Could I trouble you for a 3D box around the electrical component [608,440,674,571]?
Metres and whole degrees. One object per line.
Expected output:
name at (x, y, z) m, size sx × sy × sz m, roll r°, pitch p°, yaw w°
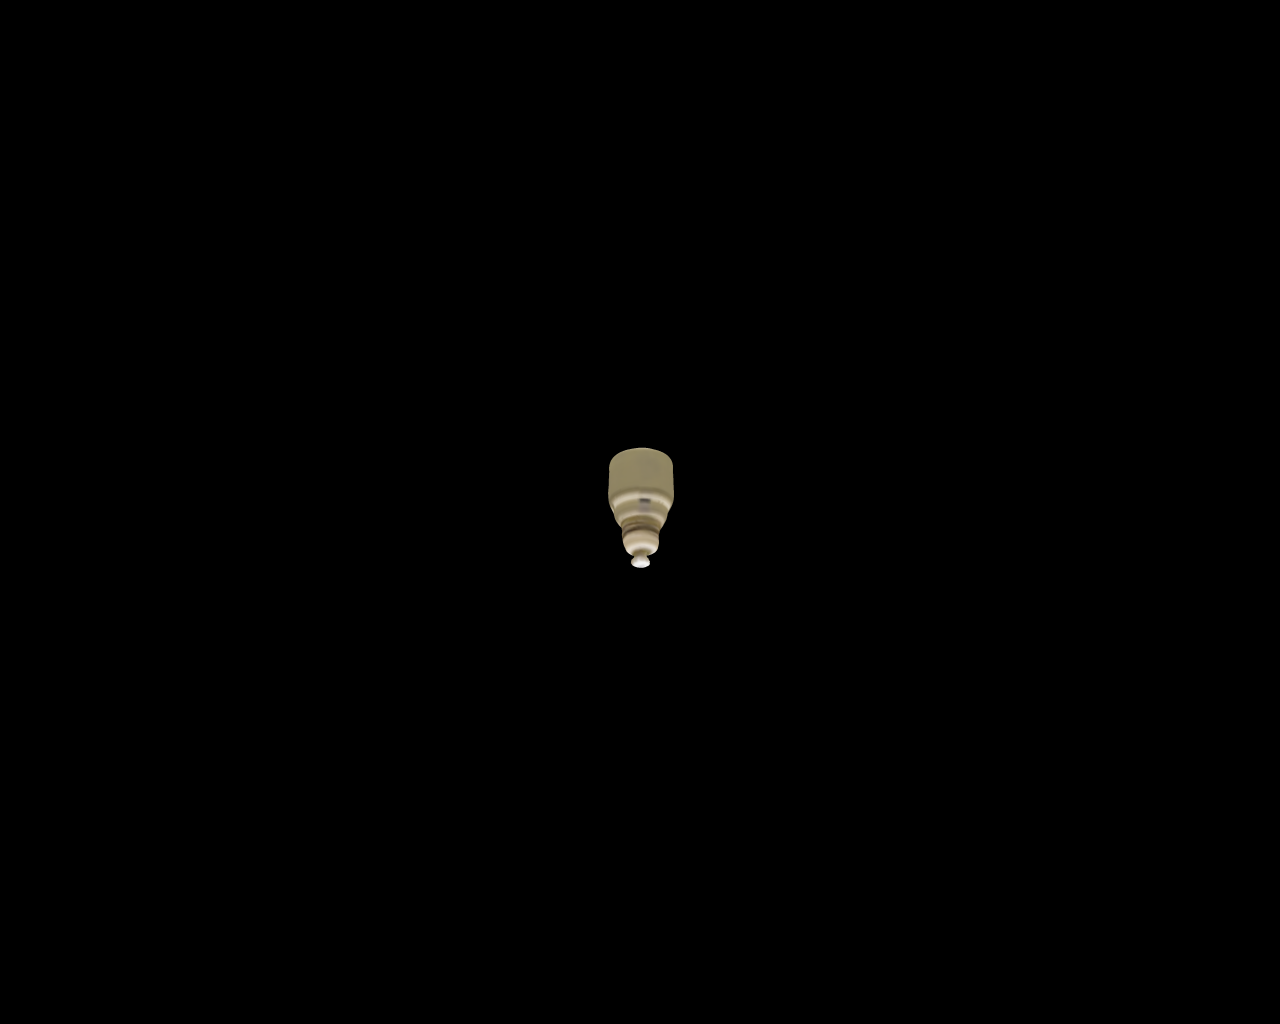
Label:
electrical component at (0.001, -0.003, 0.650) m, size 0.040 × 0.078 × 0.040 m, roll 0°, pitch -27°, yaw 0°
